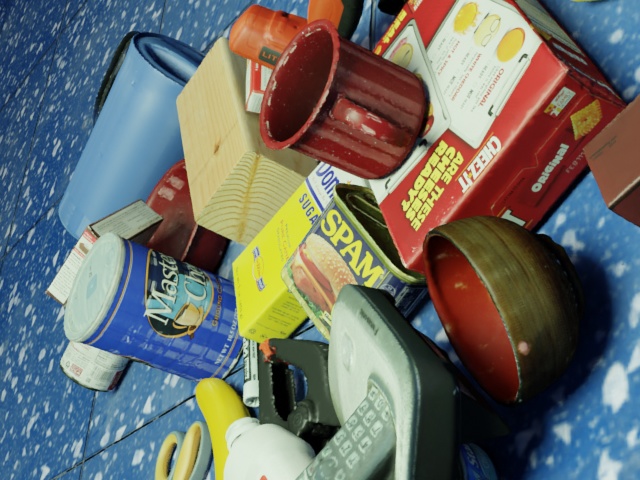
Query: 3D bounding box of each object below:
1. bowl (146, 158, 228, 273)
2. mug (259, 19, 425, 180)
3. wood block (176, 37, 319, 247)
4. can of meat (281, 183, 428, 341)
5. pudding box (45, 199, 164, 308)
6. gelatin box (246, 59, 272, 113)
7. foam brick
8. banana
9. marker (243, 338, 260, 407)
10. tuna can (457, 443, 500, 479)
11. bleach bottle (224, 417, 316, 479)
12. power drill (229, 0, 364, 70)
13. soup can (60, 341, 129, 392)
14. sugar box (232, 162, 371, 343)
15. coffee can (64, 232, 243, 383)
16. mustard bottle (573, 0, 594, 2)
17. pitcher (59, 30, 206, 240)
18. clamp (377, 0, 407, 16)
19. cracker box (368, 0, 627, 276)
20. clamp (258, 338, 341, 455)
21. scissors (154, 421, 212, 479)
[{"bbox_3d":[-0.140,-0.001,1.099,0.162,0.055,0.162,-39,39,40],"label":"bowl"},{"bbox_3d":[0.022,-0.087,0.715,0.093,0.081,0.117,-65,29,7],"label":"mug"},{"bbox_3d":[-0.071,-0.093,1.016,0.091,0.090,0.206,-50,32,25],"label":"wood block"},{"bbox_3d":[0.028,0.023,0.774,0.084,0.057,0.102,-54,55,26],"label":"can of meat"},{"bbox_3d":[-0.211,0.014,1.056,0.090,0.039,0.113,-54,-3,23],"label":"pudding box"},{"bbox_3d":[-0.022,-0.143,0.970,0.030,0.089,0.073,116,158,-50],"label":"gelatin box"},{"bbox_3d":[0.192,-0.048,0.578,0.078,0.051,0.053,-46,33,32],"label":"foam brick"},{"bbox_3d":[-0.078,0.175,0.885,0.070,0.037,0.198,-49,33,28],"label":"banana"},{"bbox_3d":[-0.058,0.090,0.933,0.020,0.020,0.121,-43,36,36],"label":"marker"},{"bbox_3d":[0.070,0.160,0.648,0.086,0.033,0.086,-39,39,40],"label":"tuna can"},{"bbox_3d":[-0.010,0.208,0.674,0.251,0.068,0.103,52,129,52],"label":"bleach bottle"},{"bbox_3d":[-0.017,-0.222,0.887,0.188,0.184,0.057,120,172,-53],"label":"power drill"},{"bbox_3d":[-0.232,0.106,1.165,0.102,0.068,0.068,-61,29,12],"label":"soup can"},{"bbox_3d":[-0.006,0.001,0.883,0.176,0.048,0.093,-50,32,30],"label":"sugar box"},{"bbox_3d":[-0.147,0.065,0.974,0.103,0.140,0.103,-39,38,40],"label":"coffee can"},{"bbox_3d":[0.205,-0.257,0.704,0.096,0.058,0.191,-14,58,56],"label":"mustard bottle"},{"bbox_3d":[-0.207,-0.110,1.218,0.243,0.145,0.149,-56,13,24],"label":"pitcher"},{"bbox_3d":[0.101,-0.201,0.861,0.172,0.039,0.120,-44,41,47],"label":"clamp"},{"bbox_3d":[0.102,-0.092,0.744,0.164,0.072,0.214,-54,32,25],"label":"cracker box"},{"bbox_3d":[0.005,0.131,0.777,0.165,0.036,0.210,-53,35,22],"label":"clamp"},{"bbox_3d":[-0.143,0.256,0.958,0.096,0.016,0.202,9,77,62],"label":"scissors"}]
